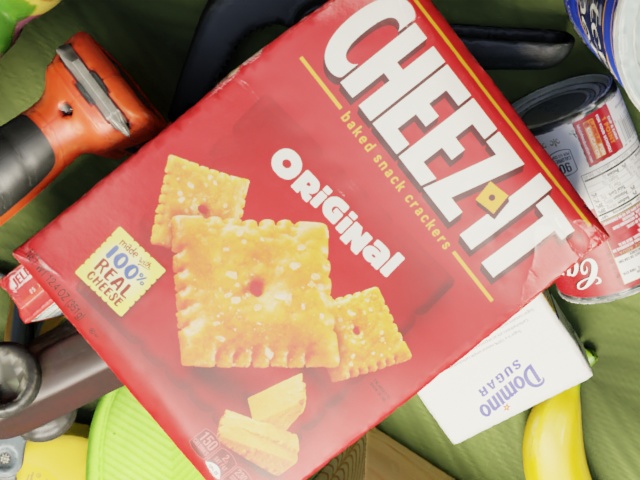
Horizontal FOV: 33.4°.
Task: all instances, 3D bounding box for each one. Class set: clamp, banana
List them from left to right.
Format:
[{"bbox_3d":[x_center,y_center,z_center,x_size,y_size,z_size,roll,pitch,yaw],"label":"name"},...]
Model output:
[{"bbox_3d":[0.014,-0.106,0.550,0.210,0.036,0.164,-38,106,19],"label":"clamp"},{"bbox_3d":[0.170,0.162,0.649,0.070,0.037,0.198,-22,109,12],"label":"banana"}]

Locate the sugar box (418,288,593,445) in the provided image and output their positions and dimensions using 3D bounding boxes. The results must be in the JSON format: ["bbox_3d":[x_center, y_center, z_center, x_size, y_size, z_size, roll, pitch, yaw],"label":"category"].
[{"bbox_3d":[0.068,0.021,0.595,0.093,0.048,0.176,-29,110,15],"label":"sugar box"}]

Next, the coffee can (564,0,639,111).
[{"bbox_3d":[0.171,-0.109,0.482,0.103,0.140,0.103,1,112,3],"label":"coffee can"}]

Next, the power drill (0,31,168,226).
[{"bbox_3d":[-0.162,-0.017,0.532,0.187,0.184,0.057,-39,91,-2],"label":"power drill"}]

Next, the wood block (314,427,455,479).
[{"bbox_3d":[0.084,0.216,0.649,0.206,0.090,0.091,34,110,-9],"label":"wood block"}]

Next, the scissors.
[{"bbox_3d":[-0.163,0.117,0.621,0.096,0.016,0.202,-8,85,-7],"label":"scissors"}]

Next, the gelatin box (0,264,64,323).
[{"bbox_3d":[-0.118,0.009,0.578,0.073,0.089,0.030,-37,80,16],"label":"gelatin box"}]

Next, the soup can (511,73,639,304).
[{"bbox_3d":[0.139,-0.027,0.557,0.068,0.068,0.102,-22,108,12],"label":"soup can"}]

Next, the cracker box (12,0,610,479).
[{"bbox_3d":[-0.003,0.001,0.493,0.213,0.072,0.164,-38,95,1],"label":"cracker box"}]

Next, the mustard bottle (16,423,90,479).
[{"bbox_3d":[-0.223,0.140,0.653,0.191,0.058,0.096,18,95,-2],"label":"mustard bottle"}]
